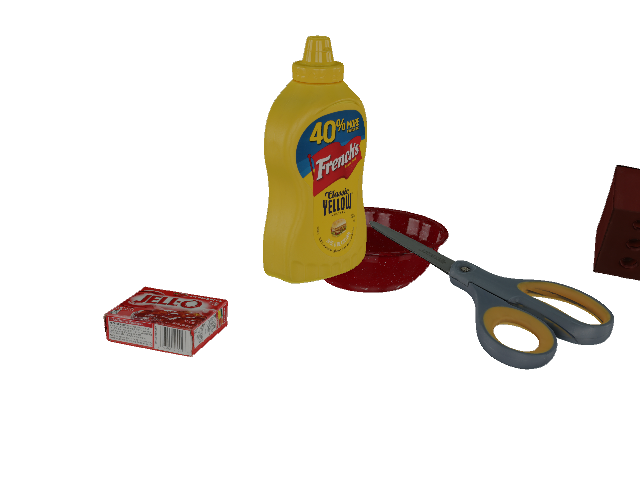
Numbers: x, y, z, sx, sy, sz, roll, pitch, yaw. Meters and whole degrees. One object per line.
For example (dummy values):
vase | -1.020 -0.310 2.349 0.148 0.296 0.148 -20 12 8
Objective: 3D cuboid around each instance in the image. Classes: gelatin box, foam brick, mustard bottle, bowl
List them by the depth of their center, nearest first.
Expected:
mustard bottle | -0.003 -0.067 0.858 0.096 0.192 0.058 -16 24 -41
foam brick | 0.259 -0.013 0.877 0.053 0.051 0.078 11 -43 9
gelatin box | -0.139 0.071 0.963 0.089 0.030 0.073 8 20 20
bowl | 0.049 0.013 1.090 0.162 0.055 0.162 2 17 -1

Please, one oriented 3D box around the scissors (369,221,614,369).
scissors | 0.094 0.035 0.718 0.202 0.016 0.096 19 37 30
